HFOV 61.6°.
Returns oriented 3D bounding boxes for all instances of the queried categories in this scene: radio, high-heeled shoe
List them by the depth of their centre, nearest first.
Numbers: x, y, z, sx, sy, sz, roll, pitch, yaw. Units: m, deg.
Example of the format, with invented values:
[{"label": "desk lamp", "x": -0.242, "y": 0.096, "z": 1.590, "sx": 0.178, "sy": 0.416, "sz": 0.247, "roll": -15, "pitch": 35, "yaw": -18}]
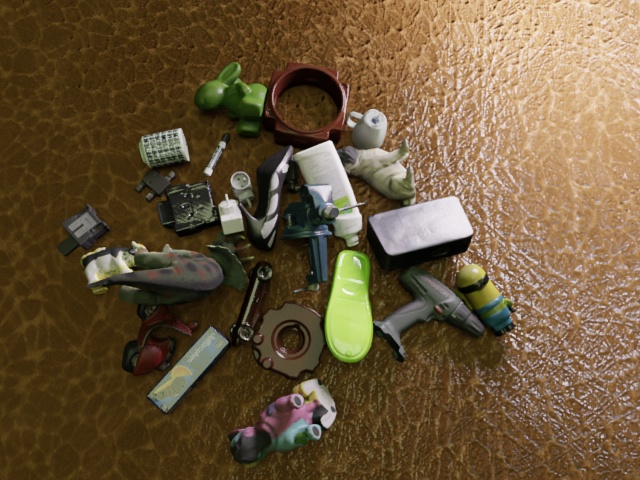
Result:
[{"label": "high-heeled shoe", "x": -0.100, "y": -0.098, "z": 1.266, "sx": 0.249, "sy": 0.086, "sz": 0.145, "roll": -54, "pitch": 126, "yaw": -26}, {"label": "radio", "x": 0.236, "y": -0.015, "z": 1.269, "sx": 0.230, "sy": 0.073, "sz": 0.131, "roll": -14, "pitch": 54, "yaw": -7}]

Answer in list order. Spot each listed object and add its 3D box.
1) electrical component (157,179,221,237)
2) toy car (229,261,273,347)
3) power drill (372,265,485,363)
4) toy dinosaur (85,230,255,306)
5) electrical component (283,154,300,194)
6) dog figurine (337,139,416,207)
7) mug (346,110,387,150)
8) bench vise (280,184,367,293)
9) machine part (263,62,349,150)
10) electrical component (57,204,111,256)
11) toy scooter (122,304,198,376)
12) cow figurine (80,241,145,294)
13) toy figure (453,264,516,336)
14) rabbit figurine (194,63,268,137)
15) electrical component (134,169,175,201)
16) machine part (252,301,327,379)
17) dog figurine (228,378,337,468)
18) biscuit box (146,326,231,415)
[{"label": "electrical component", "x": -0.311, "y": -0.072, "z": 1.266, "sx": 0.134, "sy": 0.058, "sz": 0.115, "roll": -17, "pitch": 76, "yaw": -9}, {"label": "toy car", "x": -0.151, "y": 0.144, "z": 1.206, "sx": 0.053, "sy": 0.089, "sz": 0.202, "roll": 21, "pitch": 75, "yaw": -21}, {"label": "power drill", "x": 0.239, "y": 0.187, "z": 1.236, "sx": 0.207, "sy": 0.086, "sz": 0.232, "roll": -39, "pitch": 80, "yaw": -9}, {"label": "toy dinosaur", "x": -0.274, "y": 0.075, "z": 1.112, "sx": 0.192, "sy": 0.405, "sz": 0.131, "roll": 2, "pitch": 102, "yaw": 15}, {"label": "electrical component", "x": -0.076, "y": -0.159, "z": 1.318, "sx": 0.078, "sy": 0.045, "sz": 0.102, "roll": -14, "pitch": 73, "yaw": 21}, {"label": "dog figurine", "x": 0.130, "y": -0.152, "z": 1.315, "sx": 0.191, "sy": 0.121, "sz": 0.172, "roll": -11, "pitch": 73, "yaw": 7}, {"label": "mug", "x": 0.118, "y": -0.284, "z": 1.332, "sx": 0.109, "sy": 0.107, "sz": 0.081, "roll": 39, "pitch": 74, "yaw": 3}, {"label": "bench vise", "x": -0.011, "y": -0.003, "z": 1.212, "sx": 0.129, "sy": 0.224, "sz": 0.240, "roll": -7, "pitch": 93, "yaw": -39}, {"label": "machine part", "x": -0.033, "y": -0.333, "z": 1.343, "sx": 0.201, "sy": 0.087, "sz": 0.201, "roll": 10, "pitch": 73, "yaw": -2}, {"label": "electrical component", "x": -0.555, "y": -0.018, "z": 1.236, "sx": 0.119, "sy": 0.047, "sz": 0.075, "roll": -38, "pitch": 81, "yaw": -14}, {"label": "toy scooter", "x": -0.346, "y": 0.215, "z": 1.172, "sx": 0.135, "sy": 0.075, "sz": 0.183, "roll": 16, "pitch": 97, "yaw": -28}, {"label": "cow figurine", "x": -0.451, "y": 0.048, "z": 1.220, "sx": 0.167, "sy": 0.068, "sz": 0.098, "roll": -23, "pitch": 73, "yaw": -12}, {"label": "toy figure", "x": 0.389, "y": 0.138, "z": 1.256, "sx": 0.082, "sy": 0.089, "sz": 0.180, "roll": -28, "pitch": 77, "yaw": -18}, {"label": "rabbit figurine", "x": -0.218, "y": -0.354, "z": 1.313, "sx": 0.170, "sy": 0.121, "sz": 0.159, "roll": 11, "pitch": 68, "yaw": -5}, {"label": "electrical component", "x": -0.396, "y": -0.139, "z": 1.293, "sx": 0.063, "sy": 0.021, "sz": 0.094, "roll": 41, "pitch": 76, "yaw": 6}, {"label": "machine part", "x": -0.066, "y": 0.225, "z": 1.211, "sx": 0.179, "sy": 0.056, "sz": 0.179, "roll": 2, "pitch": 75, "yaw": -6}, {"label": "dog figurine", "x": -0.090, "y": 0.399, "z": 1.146, "sx": 0.219, "sy": 0.191, "sz": 0.108, "roll": -35, "pitch": 83, "yaw": 22}, {"label": "biscuit box", "x": -0.284, "y": 0.282, "z": 1.175, "sx": 0.063, "sy": 0.059, "sz": 0.202, "roll": 40, "pitch": 76, "yaw": 6}]
